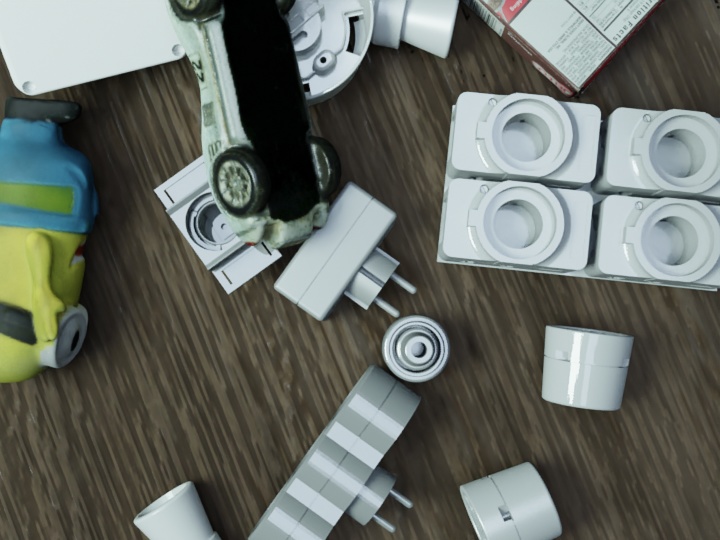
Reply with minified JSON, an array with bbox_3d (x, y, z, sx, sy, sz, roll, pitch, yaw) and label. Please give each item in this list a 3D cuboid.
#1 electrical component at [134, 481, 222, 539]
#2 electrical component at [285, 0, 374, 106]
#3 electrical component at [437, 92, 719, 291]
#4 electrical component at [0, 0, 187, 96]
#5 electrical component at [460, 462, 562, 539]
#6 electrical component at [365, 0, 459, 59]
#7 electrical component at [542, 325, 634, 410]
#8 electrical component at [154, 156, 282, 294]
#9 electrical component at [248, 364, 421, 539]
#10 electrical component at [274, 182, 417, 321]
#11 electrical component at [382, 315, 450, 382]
[{"bbox_3d":[-0.109,0.174,0.689,0.044,0.044,0.065,-33,92,-1],"label":"electrical component"},{"bbox_3d":[-0.041,-0.155,0.693,0.099,0.064,0.099,0,87,0],"label":"electrical component"},{"bbox_3d":[0.149,-0.049,0.689,0.186,0.060,0.105,6,87,1],"label":"electrical component"},{"bbox_3d":[-0.168,-0.161,0.668,0.113,0.057,0.078,-15,122,-5],"label":"electrical component"},{"bbox_3d":[0.096,0.154,0.682,0.047,0.055,0.055,-22,87,-5],"label":"electrical component"},{"bbox_3d":[0.034,-0.165,0.703,0.055,0.045,0.045,11,87,1],"label":"electrical component"},{"bbox_3d":[0.144,0.062,0.687,0.055,0.055,0.047,7,91,1],"label":"electrical component"},{"bbox_3d":[-0.088,-0.029,0.687,0.042,0.064,0.081,-35,87,0],"label":"electrical component"},{"bbox_3d":[-0.002,0.136,0.684,0.074,0.052,0.138,36,87,1],"label":"electrical component"},{"bbox_3d":[0.000,0.000,0.693,0.076,0.047,0.083,36,88,2],"label":"electrical component"},{"bbox_3d":[0.036,0.050,0.683,0.043,0.062,0.043,0,87,0],"label":"electrical component"}]
